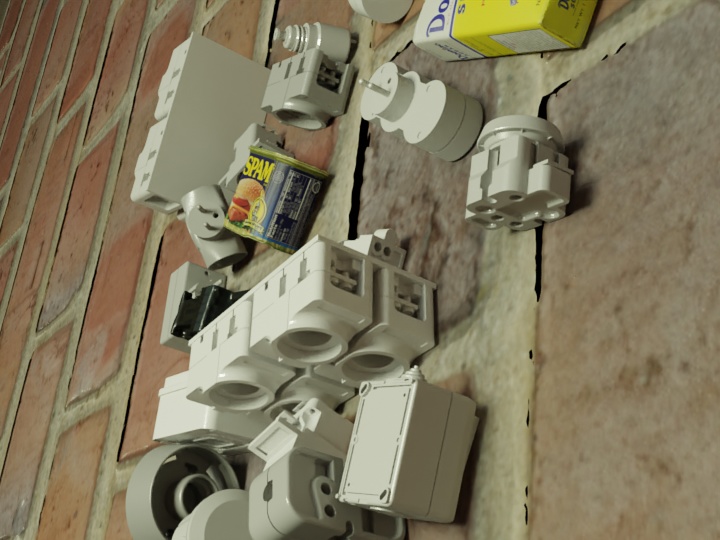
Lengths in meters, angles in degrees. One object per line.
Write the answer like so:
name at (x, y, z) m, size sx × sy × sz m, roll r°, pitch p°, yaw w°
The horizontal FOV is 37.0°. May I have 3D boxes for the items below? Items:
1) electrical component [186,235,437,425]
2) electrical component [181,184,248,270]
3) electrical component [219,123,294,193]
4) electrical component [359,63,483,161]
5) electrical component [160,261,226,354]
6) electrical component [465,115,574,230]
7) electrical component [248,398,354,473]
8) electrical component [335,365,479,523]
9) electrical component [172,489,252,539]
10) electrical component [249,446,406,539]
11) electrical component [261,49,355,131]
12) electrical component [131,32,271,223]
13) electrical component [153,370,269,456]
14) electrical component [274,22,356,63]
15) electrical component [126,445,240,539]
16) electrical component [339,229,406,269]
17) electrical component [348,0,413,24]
electrical component at (-0.041, 0.059, 0.813) m, size 0.186 × 0.105 × 0.060 m, roll -37°, pitch 41°, yaw 43°
electrical component at (-0.150, -0.046, 1.073) m, size 0.079 × 0.044 × 0.077 m, roll 67°, pitch 180°, yaw -80°
electrical component at (-0.106, -0.112, 1.104) m, size 0.081 × 0.042 × 0.063 m, roll -39°, pitch 38°, yaw 40°
electrical component at (0.033, -0.133, 0.853) m, size 0.052 × 0.074 × 0.138 m, roll -64°, pitch 29°, yaw 8°
electrical component at (-0.160, 0.033, 1.088) m, size 0.076 × 0.047 × 0.083 m, roll -33°, pitch 44°, yaw 45°
electrical component at (0.104, -0.065, 0.705) m, size 0.078 × 0.058 × 0.057 m, roll -21°, pitch 56°, yaw 53°
electrical component at (-0.035, 0.133, 0.791) m, size 0.042 × 0.081 × 0.063 m, roll -44°, pitch 14°, yaw 36°
electrical component at (0.034, 0.111, 0.696) m, size 0.062 × 0.061 × 0.096 m, roll -13°, pitch 59°, yaw 56°
electrical component at (-0.104, 0.215, 0.838) m, size 0.051 × 0.080 × 0.080 m, roll -40°, pitch 39°, yaw 48°
electrical component at (-0.025, 0.163, 0.723) m, size 0.059 × 0.095 × 0.053 m, roll -43°, pitch 37°, yaw 38°
electrical component at (-0.052, -0.172, 1.045) m, size 0.089 × 0.050 × 0.055 m, roll -3°, pitch 70°, yaw 58°
electrical component at (-0.171, -0.146, 1.170) m, size 0.060 × 0.105 × 0.186 m, roll -15°, pitch 58°, yaw 56°
electrical component at (-0.122, 0.122, 0.933) m, size 0.113 × 0.078 × 0.057 m, roll -21°, pitch 56°, yaw 53°
electrical component at (-0.045, -0.221, 1.047) m, size 0.040 × 0.078 × 0.040 m, roll -172°, pitch 90°, yaw -68°
electrical component at (-0.152, 0.197, 0.916) m, size 0.064 × 0.099 × 0.099 m, roll -19°, pitch 54°, yaw 46°
electrical component at (0.000, 0.000, 0.848) m, size 0.055 × 0.048 × 0.066 m, roll -1°, pitch 69°, yaw 51°
electrical component at (0.044, -0.286, 0.962) m, size 0.138 × 0.052 × 0.074 m, roll -62°, pitch 29°, yaw 9°
